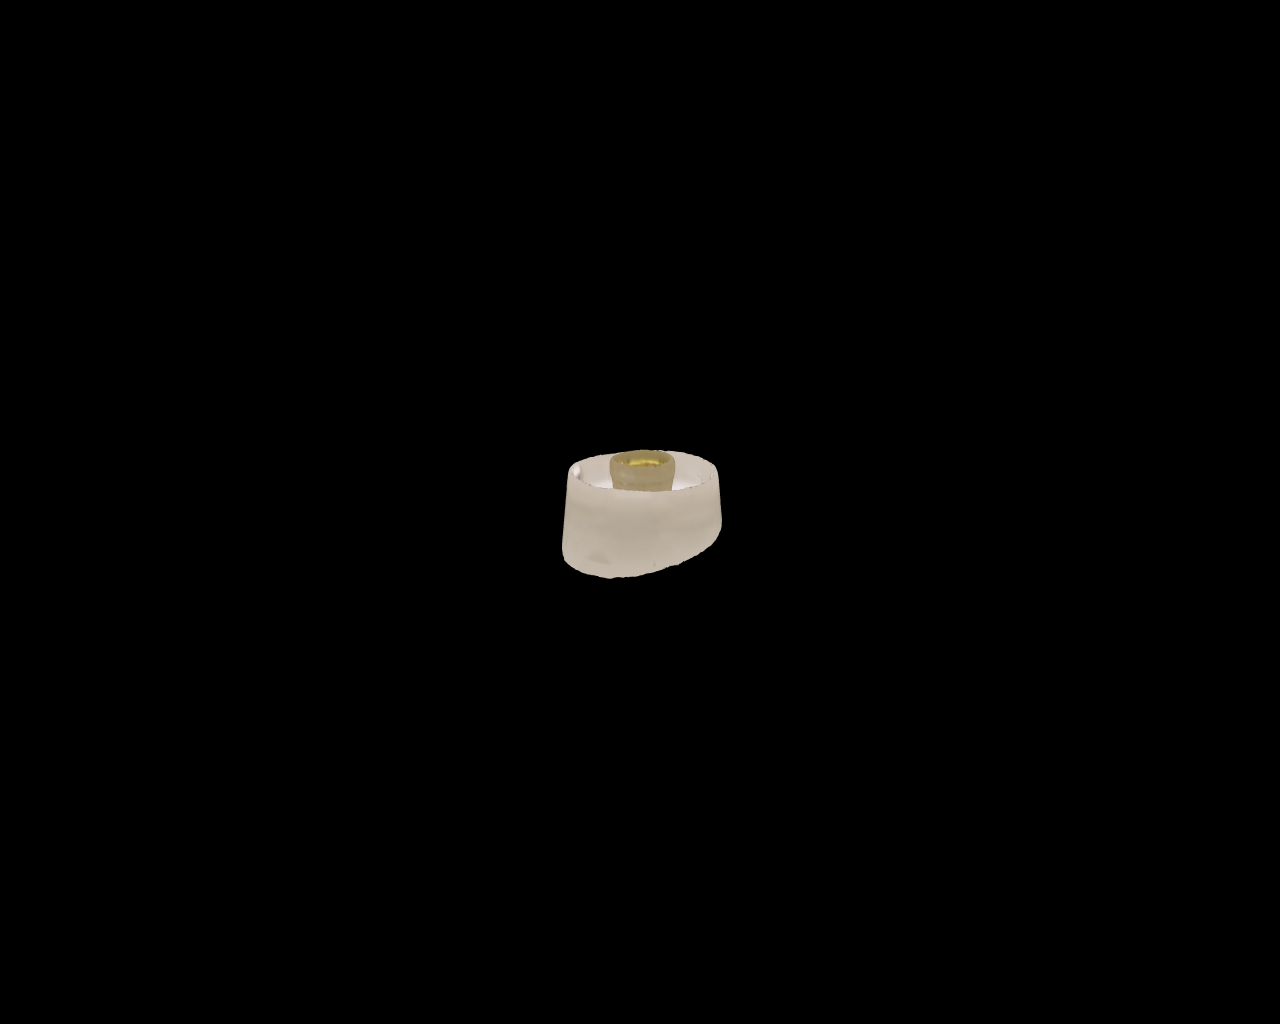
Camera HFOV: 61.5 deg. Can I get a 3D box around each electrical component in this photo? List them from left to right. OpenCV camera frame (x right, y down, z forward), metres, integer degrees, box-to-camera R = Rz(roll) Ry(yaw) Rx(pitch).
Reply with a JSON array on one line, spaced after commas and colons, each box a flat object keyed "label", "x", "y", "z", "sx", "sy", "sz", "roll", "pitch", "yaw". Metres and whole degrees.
[{"label": "electrical component", "x": 0.001, "y": -0.003, "z": 0.650, "sx": 0.099, "sy": 0.064, "sz": 0.099, "roll": 0, "pitch": 18, "yaw": 0}]
